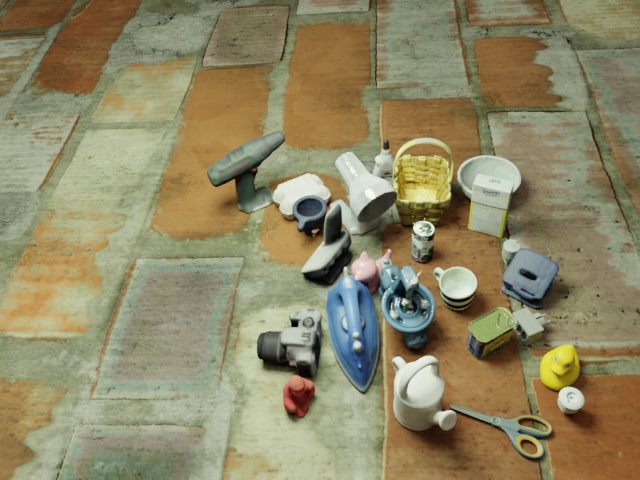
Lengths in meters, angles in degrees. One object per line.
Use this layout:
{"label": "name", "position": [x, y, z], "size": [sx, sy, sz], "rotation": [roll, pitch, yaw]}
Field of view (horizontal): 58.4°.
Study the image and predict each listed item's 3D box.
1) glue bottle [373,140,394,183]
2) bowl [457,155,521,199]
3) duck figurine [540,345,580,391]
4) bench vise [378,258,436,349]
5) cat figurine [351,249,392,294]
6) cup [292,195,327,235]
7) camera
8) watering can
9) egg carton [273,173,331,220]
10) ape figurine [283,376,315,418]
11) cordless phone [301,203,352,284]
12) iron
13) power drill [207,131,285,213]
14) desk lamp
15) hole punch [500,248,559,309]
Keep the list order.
{"label": "glue bottle", "position": [0.181, -0.207, 1.572], "size": [0.078, 0.173, 0.037], "rotation": [-12, 50, -3]}
{"label": "bowl", "position": [0.455, -0.150, 1.556], "size": [0.167, 0.075, 0.167], "rotation": [-3, 50, 4]}
{"label": "duck figurine", "position": [0.509, 0.255, 1.201], "size": [0.077, 0.086, 0.105], "rotation": [29, 59, 27]}
{"label": "bench vise", "position": [0.172, 0.114, 1.272], "size": [0.122, 0.220, 0.206], "rotation": [-31, 53, -18]}
{"label": "cat figurine", "position": [0.126, 0.068, 1.384], "size": [0.128, 0.118, 0.067], "rotation": [-30, 53, -17]}
{"label": "cup", "position": [-0.027, -0.047, 1.514], "size": [0.091, 0.095, 0.118], "rotation": [13, 53, 17]}
{"label": "camera", "position": [-0.068, 0.222, 1.288], "size": [0.136, 0.101, 0.143], "rotation": [2, 50, 8]}
{"label": "watering can", "position": [0.202, 0.297, 1.131], "size": [0.172, 0.194, 0.101], "rotation": [27, 58, 26]}
{"label": "egg carton", "position": [-0.052, -0.122, 1.597], "size": [0.150, 0.069, 0.107], "rotation": [-24, 51, -13]}
{"label": "ape figurine", "position": [-0.048, 0.319, 1.209], "size": [0.078, 0.092, 0.076], "rotation": [-26, 52, -14]}
{"label": "cordless phone", "position": [0.013, 0.005, 1.406], "size": [0.094, 0.185, 0.148], "rotation": [20, 55, 22]}
{"label": "iron", "position": [0.076, 0.191, 1.271], "size": [0.118, 0.142, 0.258], "rotation": [-9, 50, 0]}
{"label": "power drill", "position": [-0.187, -0.181, 1.571], "size": [0.230, 0.209, 0.075], "rotation": [-25, 52, -14]}
{"label": "desk lamp", "position": [0.102, -0.110, 1.473], "size": [0.118, 0.214, 0.202], "rotation": [-27, 52, -15]}
{"label": "hole punch", "position": [0.490, 0.089, 1.340], "size": [0.108, 0.091, 0.101], "rotation": [29, 59, 27]}
